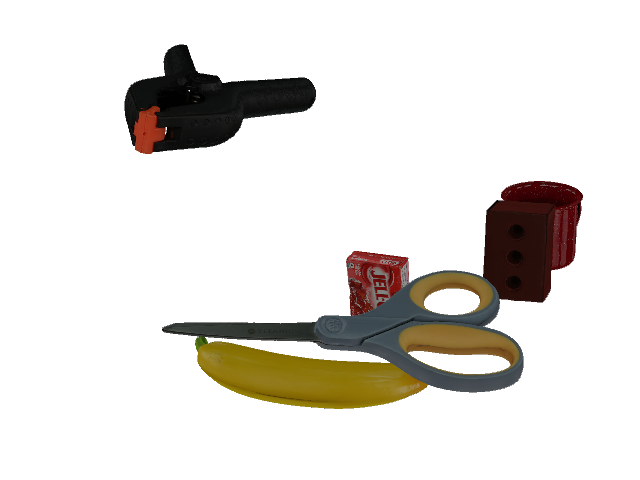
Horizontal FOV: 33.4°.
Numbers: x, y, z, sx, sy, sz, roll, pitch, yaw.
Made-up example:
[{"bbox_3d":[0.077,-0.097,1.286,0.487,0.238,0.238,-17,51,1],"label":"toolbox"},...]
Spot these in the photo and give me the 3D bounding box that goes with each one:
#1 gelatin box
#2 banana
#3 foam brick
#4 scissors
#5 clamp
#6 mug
[{"bbox_3d":[0.073,0.060,1.334,0.073,0.089,0.030,8,31,24],"label":"gelatin box"},{"bbox_3d":[-0.016,0.103,0.837,0.198,0.037,0.069,9,28,13],"label":"banana"},{"bbox_3d":[0.168,0.009,0.902,0.053,0.078,0.051,4,15,18],"label":"foam brick"},{"bbox_3d":[0.019,0.041,0.620,0.202,0.016,0.096,12,41,11],"label":"scissors"},{"bbox_3d":[-0.091,-0.101,0.744,0.120,0.039,0.171,16,23,24],"label":"clamp"},{"bbox_3d":[0.266,-0.020,1.255,0.117,0.081,0.093,-23,30,-38],"label":"mug"}]
